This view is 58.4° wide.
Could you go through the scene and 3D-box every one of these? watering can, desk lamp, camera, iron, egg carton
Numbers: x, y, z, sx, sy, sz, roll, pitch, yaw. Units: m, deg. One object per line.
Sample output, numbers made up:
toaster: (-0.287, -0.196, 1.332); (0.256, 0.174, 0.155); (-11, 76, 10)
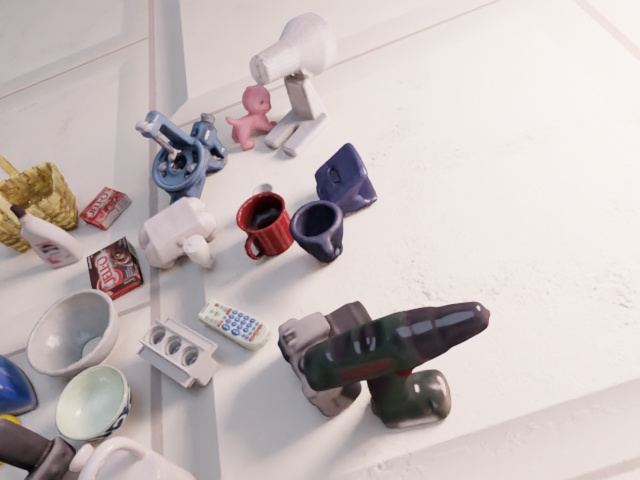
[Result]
watering can: (-0.248, 0.318, 0.737); (0.172, 0.194, 0.101); (-7, 51, 17)
desk lamp: (-0.049, -0.318, 1.157); (0.117, 0.214, 0.203); (24, 65, 34)
camera: (0.019, 0.153, 0.828); (0.137, 0.101, 0.142); (-31, 48, -4)
iron: (-0.617, 0.227, 0.989); (0.257, 0.142, 0.119); (8, 56, 26)
egg carton: (-0.271, -0.014, 1.096); (0.150, 0.070, 0.107); (-35, 49, -8)

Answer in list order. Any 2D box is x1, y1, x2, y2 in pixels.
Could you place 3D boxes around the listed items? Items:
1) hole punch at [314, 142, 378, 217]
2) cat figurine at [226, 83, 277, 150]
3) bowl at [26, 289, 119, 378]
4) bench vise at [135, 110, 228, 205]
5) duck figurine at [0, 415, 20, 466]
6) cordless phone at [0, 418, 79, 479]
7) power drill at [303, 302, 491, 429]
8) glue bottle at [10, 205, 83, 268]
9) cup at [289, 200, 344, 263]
hole punch: (0.040, -0.106, 1.034); (0.101, 0.091, 0.108); (-24, 48, 2)
cat figurine: (-0.148, -0.278, 1.227); (0.128, 0.118, 0.067); (-42, 50, -13)
bowl: (-0.415, 0.173, 0.999); (0.167, 0.075, 0.167); (-11, 50, 13)
bench vise: (-0.284, -0.191, 1.142); (0.121, 0.220, 0.207); (-10, 50, 14)
duck figurine: (-0.549, 0.322, 0.924); (0.077, 0.086, 0.104); (6, 56, 25)
cordless phone: (-0.434, 0.333, 0.803); (0.093, 0.185, 0.148); (10, 58, 28)
power drill: (0.104, 0.159, 0.718); (0.229, 0.209, 0.075); (-15, 49, 10)
glue bottle: (-0.550, -0.011, 1.133); (0.078, 0.173, 0.037); (-18, 49, 7)
cup: (0.009, 0.003, 0.956); (0.091, 0.095, 0.117); (-26, 48, 0)
